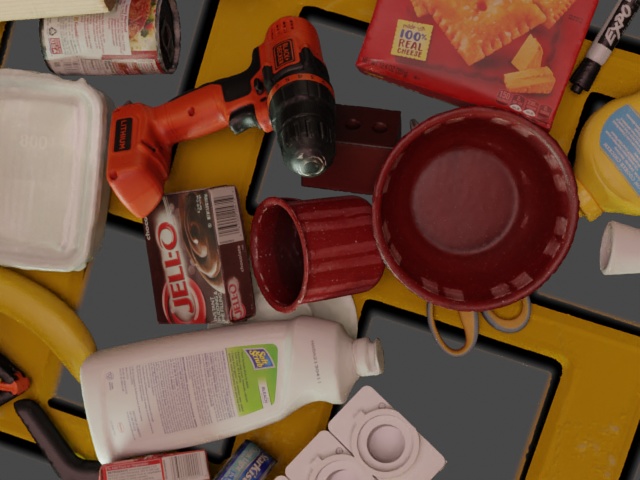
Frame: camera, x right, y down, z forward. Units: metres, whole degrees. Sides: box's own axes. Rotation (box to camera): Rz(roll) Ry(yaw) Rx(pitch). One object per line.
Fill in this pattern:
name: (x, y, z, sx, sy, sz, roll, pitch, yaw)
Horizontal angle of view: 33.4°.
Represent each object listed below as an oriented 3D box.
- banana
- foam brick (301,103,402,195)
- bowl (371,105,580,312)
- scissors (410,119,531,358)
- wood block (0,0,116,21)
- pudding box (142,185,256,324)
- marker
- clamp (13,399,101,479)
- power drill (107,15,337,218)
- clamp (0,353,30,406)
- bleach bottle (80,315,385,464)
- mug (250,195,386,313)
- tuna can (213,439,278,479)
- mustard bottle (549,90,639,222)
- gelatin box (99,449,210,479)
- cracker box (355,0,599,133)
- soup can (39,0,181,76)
banana: (-0.263, 0.067, 0.937, 0.198, 0.037, 0.070, 38, 98, 3)
foam brick: (0.026, -0.074, 0.869, 0.078, 0.053, 0.051, 7, 131, 6)
bowl: (0.119, -0.027, 0.846, 0.162, 0.055, 0.162, 0, 100, -2)
scissors: (0.126, -0.002, 0.890, 0.096, 0.016, 0.202, -2, 95, 6)
wood block: (-0.266, -0.236, 0.857, 0.206, 0.090, 0.091, -1, 137, 14)
pudding box: (-0.103, 0.014, 0.891, 0.090, 0.039, 0.113, -5, 93, 41)
marker: (0.237, -0.172, 0.858, 0.020, 0.020, 0.121, 31, 98, 4)
clamp: (-0.226, 0.232, 0.945, 0.171, 0.039, 0.120, 33, 97, 4)
power drill: (-0.075, -0.086, 0.843, 0.188, 0.184, 0.057, -22, 129, 12)
clamp: (-0.364, 0.107, 0.955, 0.210, 0.036, 0.164, 0, 93, 9)
bleach bottle: (-0.069, 0.122, 0.885, 0.251, 0.068, 0.102, -10, 96, 15)
mug: (-0.006, 0.001, 0.869, 0.081, 0.117, 0.093, -8, 126, -30)
tuna can: (-0.074, 0.211, 0.900, 0.034, 0.086, 0.086, 37, 98, 5)
mustard bottle: (0.263, -0.076, 0.844, 0.192, 0.058, 0.096, -38, 89, 9)
gelatin box: (-0.141, 0.203, 0.899, 0.089, 0.073, 0.030, -6, 68, -15)
cracker box: (0.139, -0.209, 0.842, 0.164, 0.072, 0.214, 20, 97, 5)
soup can: (-0.174, -0.171, 0.889, 0.102, 0.068, 0.068, 0, 95, 8)
